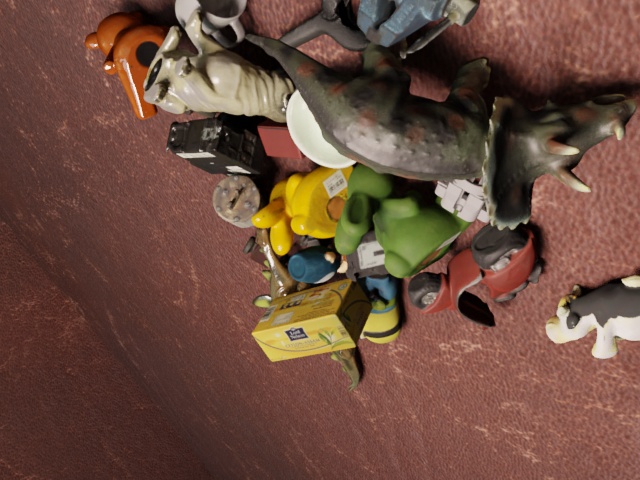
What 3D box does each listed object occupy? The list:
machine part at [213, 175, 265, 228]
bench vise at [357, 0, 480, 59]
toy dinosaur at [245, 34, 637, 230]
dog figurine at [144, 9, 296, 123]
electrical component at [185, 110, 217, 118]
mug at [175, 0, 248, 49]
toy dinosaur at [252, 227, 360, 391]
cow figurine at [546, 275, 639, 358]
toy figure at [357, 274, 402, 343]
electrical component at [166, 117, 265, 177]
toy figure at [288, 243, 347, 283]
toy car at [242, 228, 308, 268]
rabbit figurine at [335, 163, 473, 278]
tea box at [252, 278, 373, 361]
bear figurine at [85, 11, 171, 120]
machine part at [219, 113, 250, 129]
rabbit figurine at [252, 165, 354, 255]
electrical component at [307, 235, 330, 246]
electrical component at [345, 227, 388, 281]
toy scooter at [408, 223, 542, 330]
[{"bbox_3d":[-0.134,-0.063,0.919,0.079,0.079,0.243,46,178,0],"label":"machine part"},{"bbox_3d":[0.071,-0.305,0.478,0.224,0.129,0.240,50,147,19],"label":"bench vise"},{"bbox_3d":[0.087,-0.122,0.556,0.405,0.192,0.131,12,129,7],"label":"toy dinosaur"},{"bbox_3d":[-0.135,-0.209,0.765,0.190,0.121,0.172,23,167,-38],"label":"dog figurine"},{"bbox_3d":[-0.199,-0.247,0.897,0.078,0.045,0.102,19,149,-11],"label":"electrical component"},{"bbox_3d":[-0.151,-0.319,0.750,0.109,0.081,0.107,49,156,-22],"label":"mug"},{"bbox_3d":[-0.007,0.158,1.050,0.199,0.105,0.470,-2,128,47],"label":"toy dinosaur"},{"bbox_3d":[0.349,0.087,0.647,0.167,0.068,0.098,-7,114,45],"label":"cow figurine"},{"bbox_3d":[0.098,0.106,0.914,0.089,0.082,0.179,24,137,26],"label":"toy figure"},{"bbox_3d":[-0.153,-0.141,0.841,0.115,0.058,0.134,7,171,34],"label":"electrical component"},{"bbox_3d":[0.016,0.033,0.860,0.064,0.154,0.057,12,105,41],"label":"toy figure"},{"bbox_3d":[-0.080,-0.001,1.011,0.089,0.053,0.202,28,148,-11],"label":"toy car"},{"bbox_3d":[0.092,-0.032,0.742,0.170,0.159,0.121,51,158,18],"label":"rabbit figurine"},{"bbox_3d":[-0.012,0.128,0.857,0.170,0.098,0.068,-16,115,34],"label":"tea box"},{"bbox_3d":[-0.288,-0.286,0.849,0.196,0.120,0.131,34,155,51],"label":"bear figurine"},{"bbox_3d":[-0.141,-0.197,0.892,0.084,0.039,0.138,48,148,11],"label":"machine part"},{"bbox_3d":[-0.025,-0.051,0.843,0.121,0.162,0.173,52,164,-31],"label":"rabbit figurine"},{"bbox_3d":[-0.002,-0.003,0.921,0.021,0.063,0.093,-15,126,19],"label":"electrical component"},{"bbox_3d":[0.094,0.013,0.817,0.048,0.119,0.074,-155,50,-78],"label":"electrical component"},{"bbox_3d":[0.222,0.061,0.719,0.184,0.075,0.135,-37,117,25],"label":"toy scooter"}]
